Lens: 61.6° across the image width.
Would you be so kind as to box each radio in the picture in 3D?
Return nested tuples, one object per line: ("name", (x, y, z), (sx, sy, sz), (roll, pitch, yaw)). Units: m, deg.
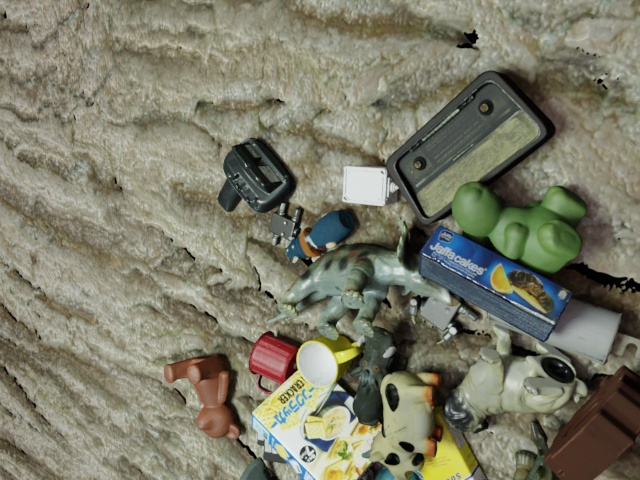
("radio", (0.221, -0.139, 0.819), (0.229, 0.073, 0.131), (-40, 76, 31))

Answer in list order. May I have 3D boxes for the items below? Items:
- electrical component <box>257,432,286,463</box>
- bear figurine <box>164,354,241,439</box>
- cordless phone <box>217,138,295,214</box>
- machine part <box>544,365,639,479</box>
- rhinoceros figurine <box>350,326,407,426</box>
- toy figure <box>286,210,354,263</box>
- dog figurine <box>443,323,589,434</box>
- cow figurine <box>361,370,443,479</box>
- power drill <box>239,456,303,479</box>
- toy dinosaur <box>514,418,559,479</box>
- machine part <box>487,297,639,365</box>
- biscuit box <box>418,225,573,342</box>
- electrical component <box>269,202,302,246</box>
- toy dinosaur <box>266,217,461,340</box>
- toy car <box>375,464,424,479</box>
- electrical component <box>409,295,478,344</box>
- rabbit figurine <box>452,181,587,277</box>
("electrical component", (-0.068, 0.391, 1.096), (0.134, 0.058, 0.115), (-3, 78, 34))
("bear figurine", (-0.256, 0.358, 1.192), (0.120, 0.132, 0.195), (-6, 89, 36))
("cordless phone", (-0.146, -0.097, 1.081), (0.147, 0.089, 0.184), (51, 132, 15))
("machine part", (0.378, 0.252, 0.726), (0.056, 0.179, 0.179), (41, 118, 23))
("rhinoceros figurine", (0.095, 0.235, 0.945), (0.073, 0.112, 0.190), (23, 118, 31))
("toy figure", (-0.003, -0.002, 1.002), (0.057, 0.064, 0.154), (39, 131, -21))
("dog figurine", (0.294, 0.246, 0.834), (0.173, 0.121, 0.190), (32, 129, 29))
("cow figurine", (0.135, 0.308, 0.887), (0.127, 0.085, 0.194), (4, 107, 27))
("power drill", (-0.064, 0.519, 1.093), (0.208, 0.086, 0.231), (5, 123, 33))
("toy dinosaur", (0.288, 0.494, 0.807), (0.105, 0.198, 0.470), (11, 102, 35))
("machine part", (0.338, 0.112, 0.781), (0.244, 0.079, 0.079), (20, 108, 31))
("biscuit box", (0.237, 0.057, 0.749), (0.203, 0.059, 0.062), (30, 155, 24))
("electrical component", (-0.068, -0.026, 1.063), (0.063, 0.021, 0.094), (27, 111, 27))
("toy dinosaur", (0.052, 0.065, 0.936), (0.405, 0.192, 0.131), (-7, 129, 48))
("toy car", (0.137, 0.490, 0.965), (0.109, 0.103, 0.161), (5, 99, 34))
("electrical component", (0.200, 0.122, 0.894), (0.102, 0.045, 0.078), (43, 120, 21))
("rabbit figurine", (0.266, -0.026, 0.775), (0.170, 0.121, 0.159), (27, 150, 2))
